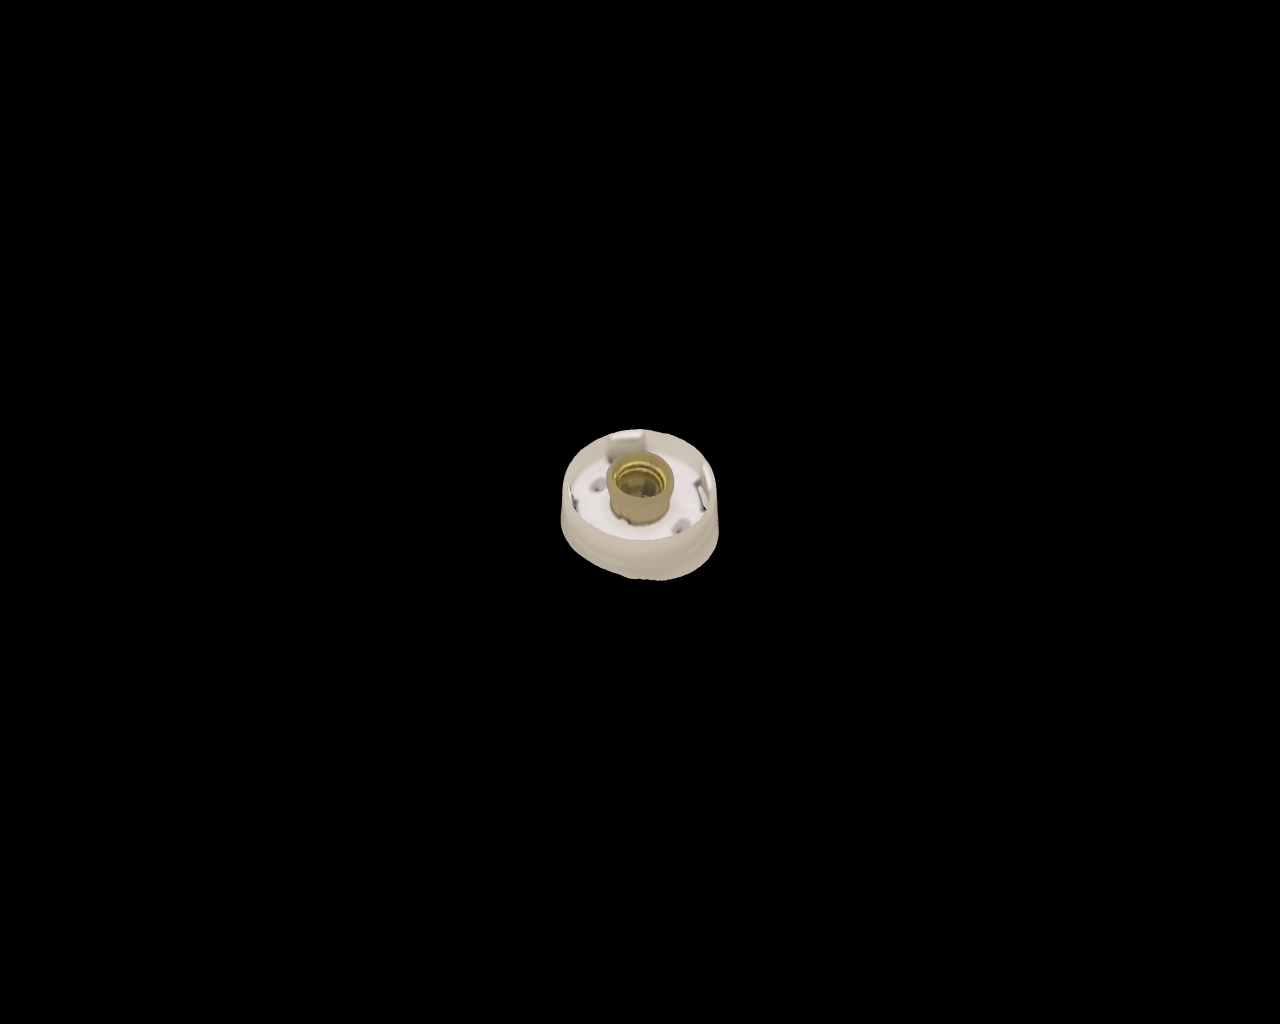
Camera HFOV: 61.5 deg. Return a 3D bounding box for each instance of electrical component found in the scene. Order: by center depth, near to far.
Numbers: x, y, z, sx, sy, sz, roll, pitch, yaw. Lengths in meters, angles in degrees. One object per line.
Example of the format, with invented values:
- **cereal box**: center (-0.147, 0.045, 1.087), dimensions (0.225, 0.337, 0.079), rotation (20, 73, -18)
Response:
- **electrical component**: center (0.001, -0.003, 0.650), dimensions (0.099, 0.099, 0.064), rotation (0, -40, 0)
